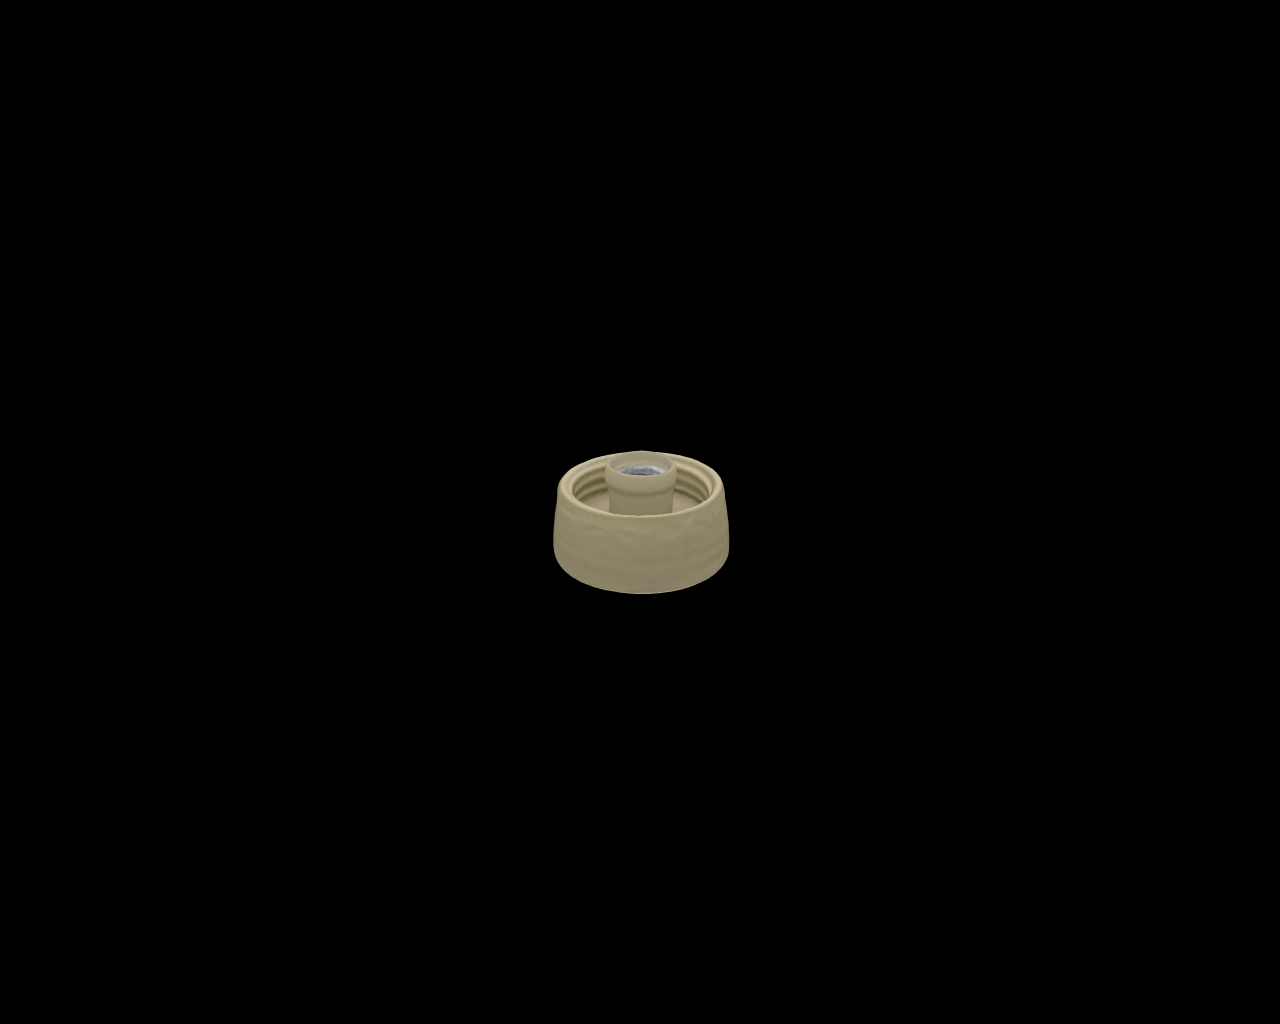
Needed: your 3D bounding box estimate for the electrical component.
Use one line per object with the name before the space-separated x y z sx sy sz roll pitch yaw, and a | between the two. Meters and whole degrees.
electrical component | 0.001 -0.003 0.650 0.108 0.060 0.108 0 26 0
